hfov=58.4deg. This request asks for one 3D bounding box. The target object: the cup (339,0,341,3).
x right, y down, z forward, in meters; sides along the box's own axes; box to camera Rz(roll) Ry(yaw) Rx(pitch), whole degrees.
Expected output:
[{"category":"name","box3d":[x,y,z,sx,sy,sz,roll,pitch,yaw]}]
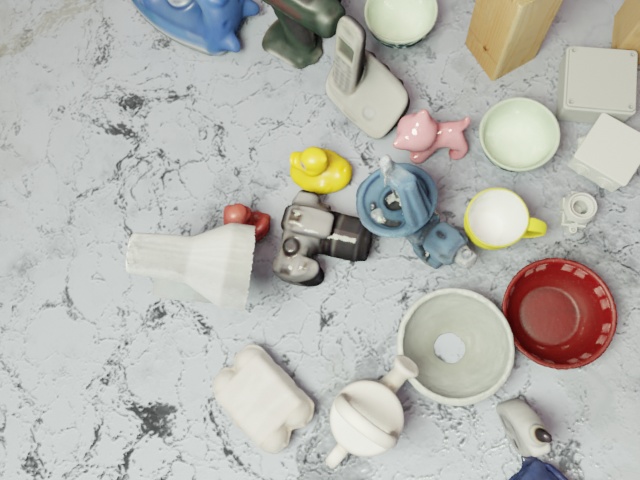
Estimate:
[{"category":"cup","box3d":[-0.007,-0.425,0.978,0.091,0.095,0.117,-30,77,-1]}]

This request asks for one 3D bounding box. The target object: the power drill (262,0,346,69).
[{"category":"power drill","box3d":[-0.063,-0.371,0.914,0.229,0.208,0.076,31,82,11]}]

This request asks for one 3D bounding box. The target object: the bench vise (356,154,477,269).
[{"category":"bench vise","box3d":[0.144,-0.049,0.819,0.207,0.220,0.121,23,81,10]}]

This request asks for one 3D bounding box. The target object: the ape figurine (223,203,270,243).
[{"category":"ape figurine","box3d":[-0.123,-0.031,0.906,0.077,0.092,0.076,42,85,12]}]

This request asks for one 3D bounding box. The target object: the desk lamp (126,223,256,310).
[{"category":"desk lamp","box3d":[-0.176,0.040,0.833,0.203,0.213,0.118,4,78,6]}]

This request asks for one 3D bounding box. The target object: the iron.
[{"category":"iron","box3d":[-0.242,-0.419,0.975,0.258,0.141,0.119,22,81,10]}]

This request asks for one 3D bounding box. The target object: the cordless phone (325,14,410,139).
[{"category":"cordless phone","box3d":[0.073,-0.252,0.888,0.147,0.185,0.094,44,85,12]}]

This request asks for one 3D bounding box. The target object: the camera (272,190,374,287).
[{"category":"camera","box3d":[0.008,0.003,0.882,0.136,0.101,0.143,13,79,8]}]

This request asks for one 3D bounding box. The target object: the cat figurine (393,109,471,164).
[{"category":"cat figurine","box3d":[0.173,-0.169,0.895,0.127,0.118,0.067,-9,77,3]}]

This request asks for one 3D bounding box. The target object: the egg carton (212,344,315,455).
[{"category":"egg carton","box3d":[-0.087,0.237,0.856,0.150,0.069,0.107,43,85,12]}]

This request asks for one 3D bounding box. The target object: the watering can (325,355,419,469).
[{"category":"watering can","box3d":[0.066,0.234,0.779,0.100,0.194,0.173,16,80,9]}]

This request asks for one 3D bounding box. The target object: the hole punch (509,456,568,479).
[{"category":"hole punch","box3d":[0.305,0.364,0.782,0.101,0.091,0.108,-45,78,-5]}]

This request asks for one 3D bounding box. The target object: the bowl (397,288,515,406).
[{"category":"bowl","box3d":[0.195,0.157,0.845,0.167,0.075,0.167,-1,78,5]}]

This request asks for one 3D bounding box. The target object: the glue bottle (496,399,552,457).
[{"category":"glue bottle","box3d":[0.280,0.256,0.765,0.037,0.173,0.078,-21,77,1]}]

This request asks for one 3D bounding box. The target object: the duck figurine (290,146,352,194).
[{"category":"duck figurine","box3d":[-0.001,-0.119,0.917,0.104,0.086,0.077,9,79,7]}]
